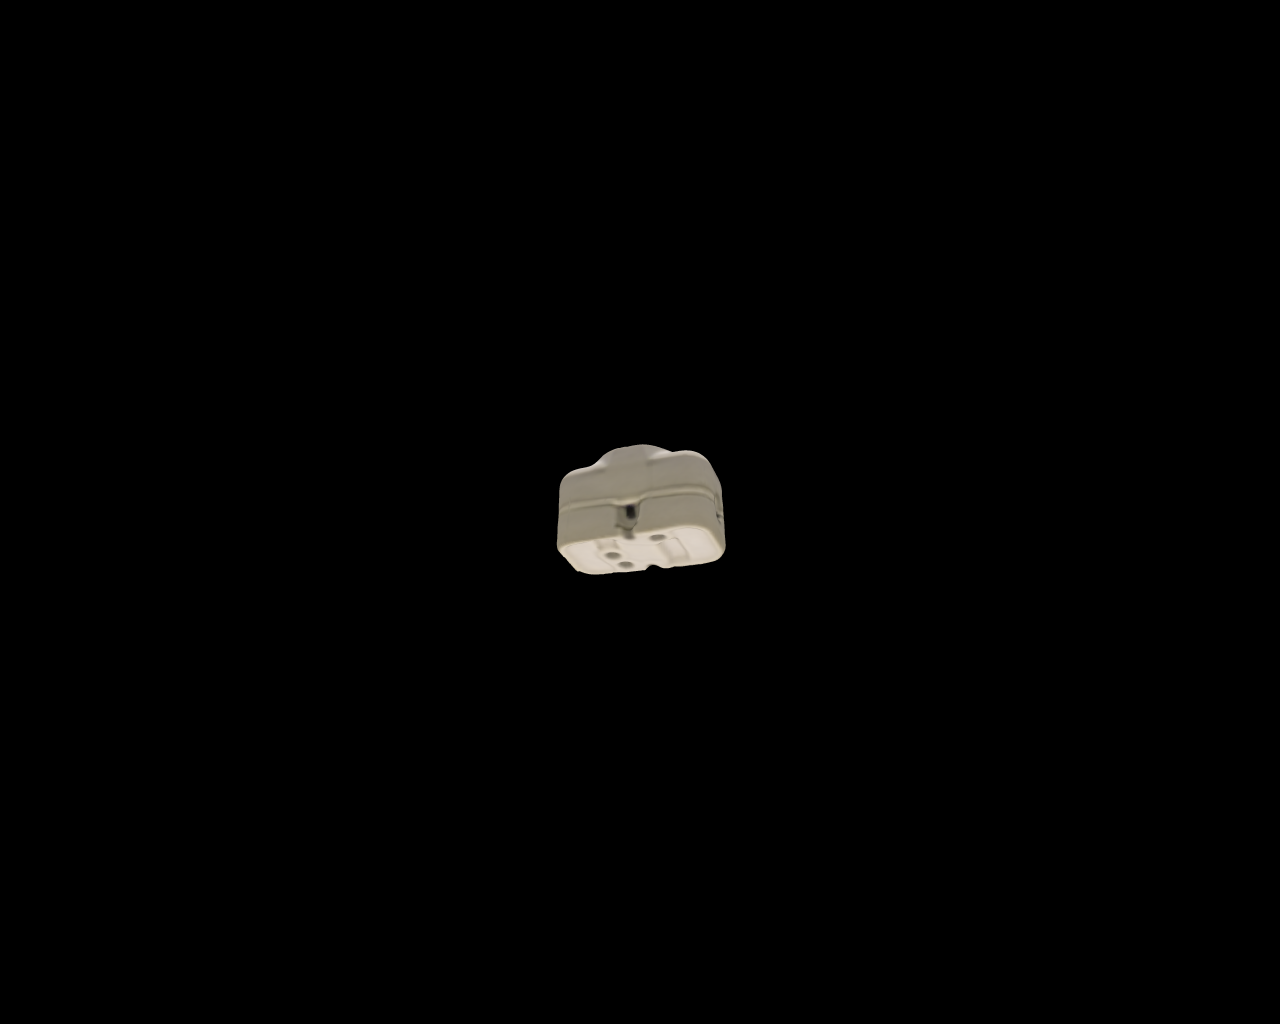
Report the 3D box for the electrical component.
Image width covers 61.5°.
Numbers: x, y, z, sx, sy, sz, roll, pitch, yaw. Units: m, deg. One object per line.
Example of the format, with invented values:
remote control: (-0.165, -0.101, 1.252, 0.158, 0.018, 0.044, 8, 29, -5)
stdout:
electrical component: (0.001, -0.003, 0.650, 0.095, 0.059, 0.053, -8, -28, 16)
